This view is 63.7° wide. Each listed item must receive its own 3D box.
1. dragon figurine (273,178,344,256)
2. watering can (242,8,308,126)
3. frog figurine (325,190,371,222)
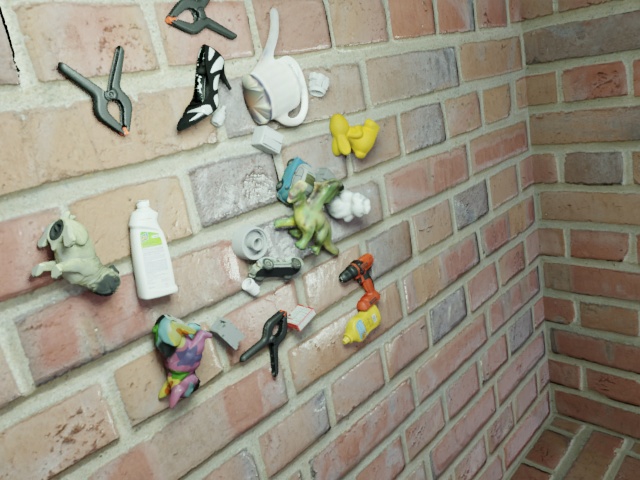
[{"bbox_3d":[0.005,-0.084,1.662,0.241,0.124,0.407,-55,146,10],"label":"dragon figurine"},{"bbox_3d":[-0.145,-0.496,1.550,0.228,0.104,0.342,-39,120,-35],"label":"watering can"},{"bbox_3d":[0.098,-0.115,1.771,0.124,0.161,0.134,-31,139,-26],"label":"frog figurine"}]
